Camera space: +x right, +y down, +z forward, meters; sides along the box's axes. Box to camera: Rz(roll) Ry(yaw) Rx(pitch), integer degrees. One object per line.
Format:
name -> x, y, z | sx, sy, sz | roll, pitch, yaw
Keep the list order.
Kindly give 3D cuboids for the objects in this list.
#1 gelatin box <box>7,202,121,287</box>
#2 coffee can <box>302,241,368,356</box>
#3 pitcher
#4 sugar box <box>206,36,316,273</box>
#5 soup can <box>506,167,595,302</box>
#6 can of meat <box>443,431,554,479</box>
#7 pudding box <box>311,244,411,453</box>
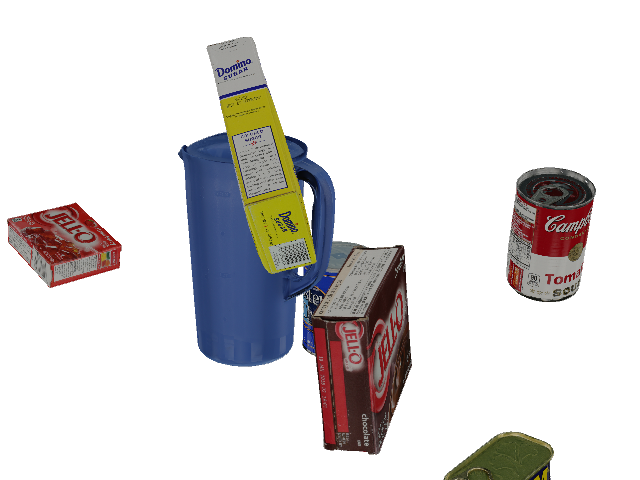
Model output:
gelatin box -> -0.240, 0.002, 0.996 | 0.073, 0.030, 0.089 | -17, 40, -37
coffee can -> 0.025, 0.085, 1.519 | 0.103, 0.140, 0.103 | 1, 21, 0
pitcher -> -0.072, 0.010, 1.154 | 0.144, 0.243, 0.149 | -5, 20, -16
sugar box -> -0.047, -0.070, 0.845 | 0.048, 0.176, 0.093 | -14, -37, 0
soup can -> 0.204, -0.004, 0.953 | 0.068, 0.102, 0.068 | 0, 33, 0
can of meat -> 0.153, 0.225, 0.901 | 0.058, 0.084, 0.101 | 15, 30, 42
pudding box -> 0.028, 0.063, 0.659 | 0.039, 0.090, 0.113 | 1, 22, 13
